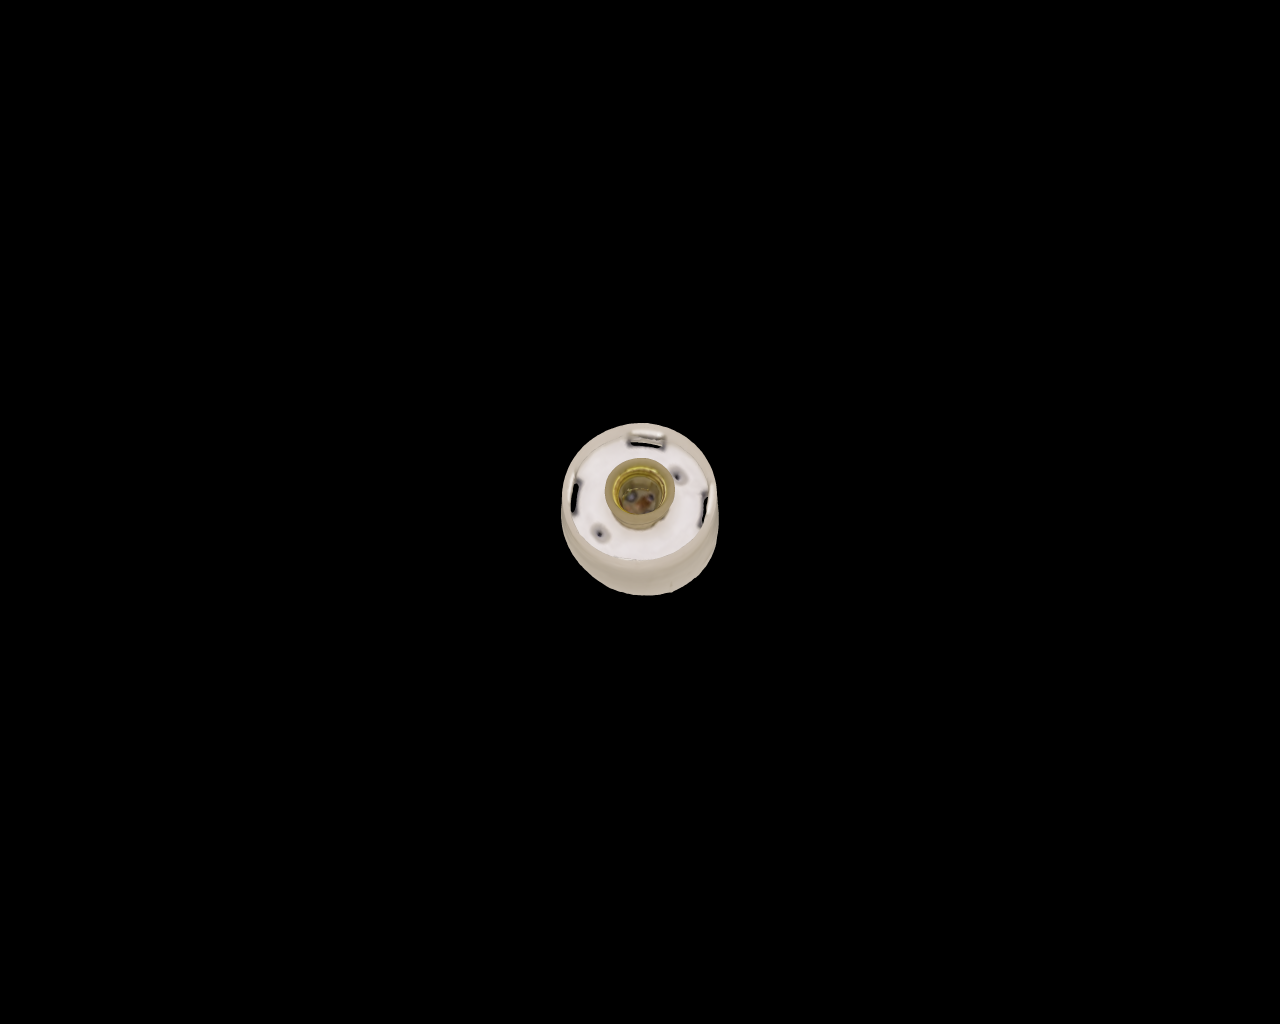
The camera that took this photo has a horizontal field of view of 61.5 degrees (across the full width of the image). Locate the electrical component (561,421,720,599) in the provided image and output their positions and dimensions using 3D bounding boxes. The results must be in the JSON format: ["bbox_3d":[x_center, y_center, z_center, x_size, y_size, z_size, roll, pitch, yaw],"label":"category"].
[{"bbox_3d":[0.001,-0.003,0.650,0.099,0.099,0.064,0,-21,0],"label":"electrical component"}]
